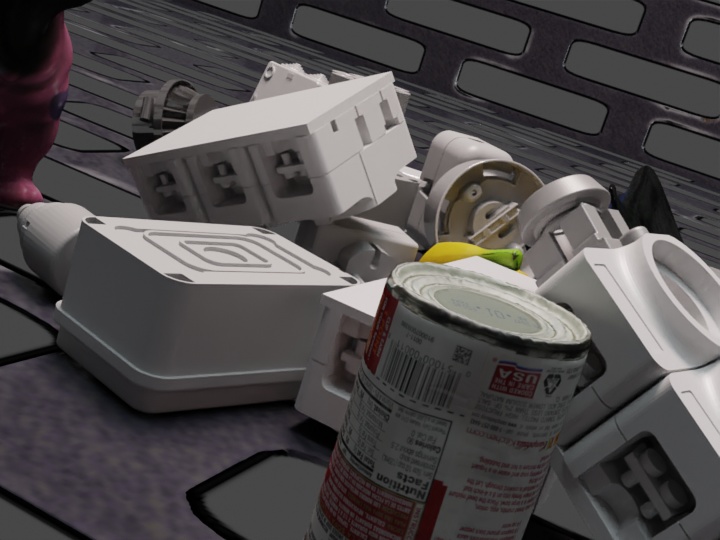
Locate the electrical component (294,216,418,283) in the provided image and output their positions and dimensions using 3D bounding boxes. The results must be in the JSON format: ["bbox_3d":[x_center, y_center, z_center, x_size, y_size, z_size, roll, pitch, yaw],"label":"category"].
[{"bbox_3d":[0.000,0.000,0.645,0.066,0.047,0.076,12,15,-22],"label":"electrical component"}]

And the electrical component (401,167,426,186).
[{"bbox_3d":[0.034,-0.060,0.921,0.083,0.047,0.076,19,15,8],"label":"electrical component"}]

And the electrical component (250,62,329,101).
[{"bbox_3d":[-0.065,-0.141,1.007,0.048,0.099,0.100,22,7,-44],"label":"electrical component"}]

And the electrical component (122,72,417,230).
[{"bbox_3d":[-0.053,-0.064,0.648,0.150,0.061,0.089,-4,24,38],"label":"electrical component"}]

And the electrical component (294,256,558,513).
[{"bbox_3d":[0.061,0.048,0.508,0.105,0.060,0.186,23,15,22],"label":"electrical component"}]

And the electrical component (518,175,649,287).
[{"bbox_3d":[0.107,-0.012,0.523,0.048,0.066,0.055,4,53,-44],"label":"electrical component"}]

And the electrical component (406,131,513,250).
[{"bbox_3d":[0.082,-0.057,0.866,0.054,0.095,0.059,11,16,-28],"label":"electrical component"}]

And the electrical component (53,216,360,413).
[{"bbox_3d":[-0.066,0.018,0.471,0.078,0.057,0.113,29,18,39],"label":"electrical component"}]

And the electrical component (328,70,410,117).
[{"bbox_3d":[0.001,-0.119,0.841,0.058,0.057,0.078,27,17,32],"label":"electrical component"}]

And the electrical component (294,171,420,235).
[{"bbox_3d":[-0.017,-0.062,0.844,0.078,0.057,0.113,7,17,-36],"label":"electrical component"}]

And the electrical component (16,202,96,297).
[{"bbox_3d":[-0.148,-0.014,0.532,0.040,0.040,0.078,4,19,-44],"label":"electrical component"}]

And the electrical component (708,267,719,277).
[{"bbox_3d":[0.291,0.043,0.805,0.096,0.061,0.061,24,15,23],"label":"electrical component"}]

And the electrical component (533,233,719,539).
[{"bbox_3d":[0.121,0.066,0.369,0.089,0.062,0.150,1,52,-49],"label":"electrical component"}]

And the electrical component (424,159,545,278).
[{"bbox_3d":[0.096,-0.034,0.802,0.099,0.099,0.064,14,8,-14],"label":"electrical component"}]
